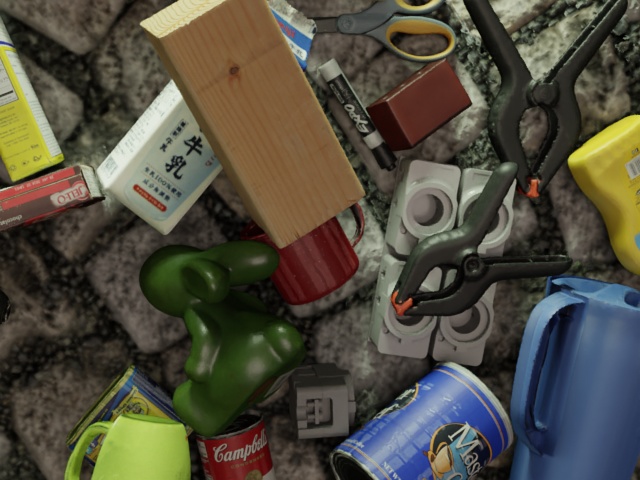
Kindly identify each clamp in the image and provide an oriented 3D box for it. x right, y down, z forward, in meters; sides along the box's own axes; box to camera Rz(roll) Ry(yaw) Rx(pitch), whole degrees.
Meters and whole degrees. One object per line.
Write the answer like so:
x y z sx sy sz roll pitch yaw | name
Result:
0.137 0.008 0.980 0.171 0.039 0.120 -25 99 -3 | clamp
0.201 -0.148 1.029 0.164 0.036 0.210 8 99 -11 | clamp

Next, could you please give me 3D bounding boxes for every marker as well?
0.038 -0.118 1.024 0.020 0.020 0.121 -33 100 -2 | marker

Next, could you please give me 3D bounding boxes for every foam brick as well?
0.092 -0.126 1.005 0.078 0.053 0.051 -37 102 -16 | foam brick

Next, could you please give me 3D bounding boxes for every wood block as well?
-0.054 -0.109 0.900 0.090 0.090 0.206 -32 116 -7 | wood block

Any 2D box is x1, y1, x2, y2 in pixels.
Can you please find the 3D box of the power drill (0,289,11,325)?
-0.358 -0.020 0.971 0.184 0.057 0.188 14 96 -8 | power drill

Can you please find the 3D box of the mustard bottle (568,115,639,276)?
0.326 -0.022 1.051 0.096 0.058 0.191 -34 101 -19 | mustard bottle

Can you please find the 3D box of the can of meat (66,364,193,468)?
-0.180 0.181 1.021 0.084 0.057 0.102 41 91 -9 | can of meat

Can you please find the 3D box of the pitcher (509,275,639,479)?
0.251 0.161 1.032 0.149 0.145 0.243 13 99 6 | pitcher

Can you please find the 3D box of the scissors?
0.037 -0.222 1.012 0.201 0.016 0.096 13 95 -8 | scissors

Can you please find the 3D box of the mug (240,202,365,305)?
-0.007 0.001 1.005 0.117 0.093 0.081 -36 106 -23 | mug

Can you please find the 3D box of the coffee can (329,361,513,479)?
0.094 0.194 0.988 0.140 0.103 0.103 -36 101 -23 | coffee can

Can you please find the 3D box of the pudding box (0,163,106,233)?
-0.244 -0.037 0.954 0.090 0.113 0.039 -18 96 -4 | pudding box

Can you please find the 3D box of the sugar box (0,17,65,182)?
-0.285 -0.142 0.945 0.048 0.093 0.176 -25 99 -4 | sugar box

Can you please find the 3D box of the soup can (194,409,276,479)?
-0.078 0.224 1.033 0.068 0.068 0.102 -13 100 -5 | soup can
